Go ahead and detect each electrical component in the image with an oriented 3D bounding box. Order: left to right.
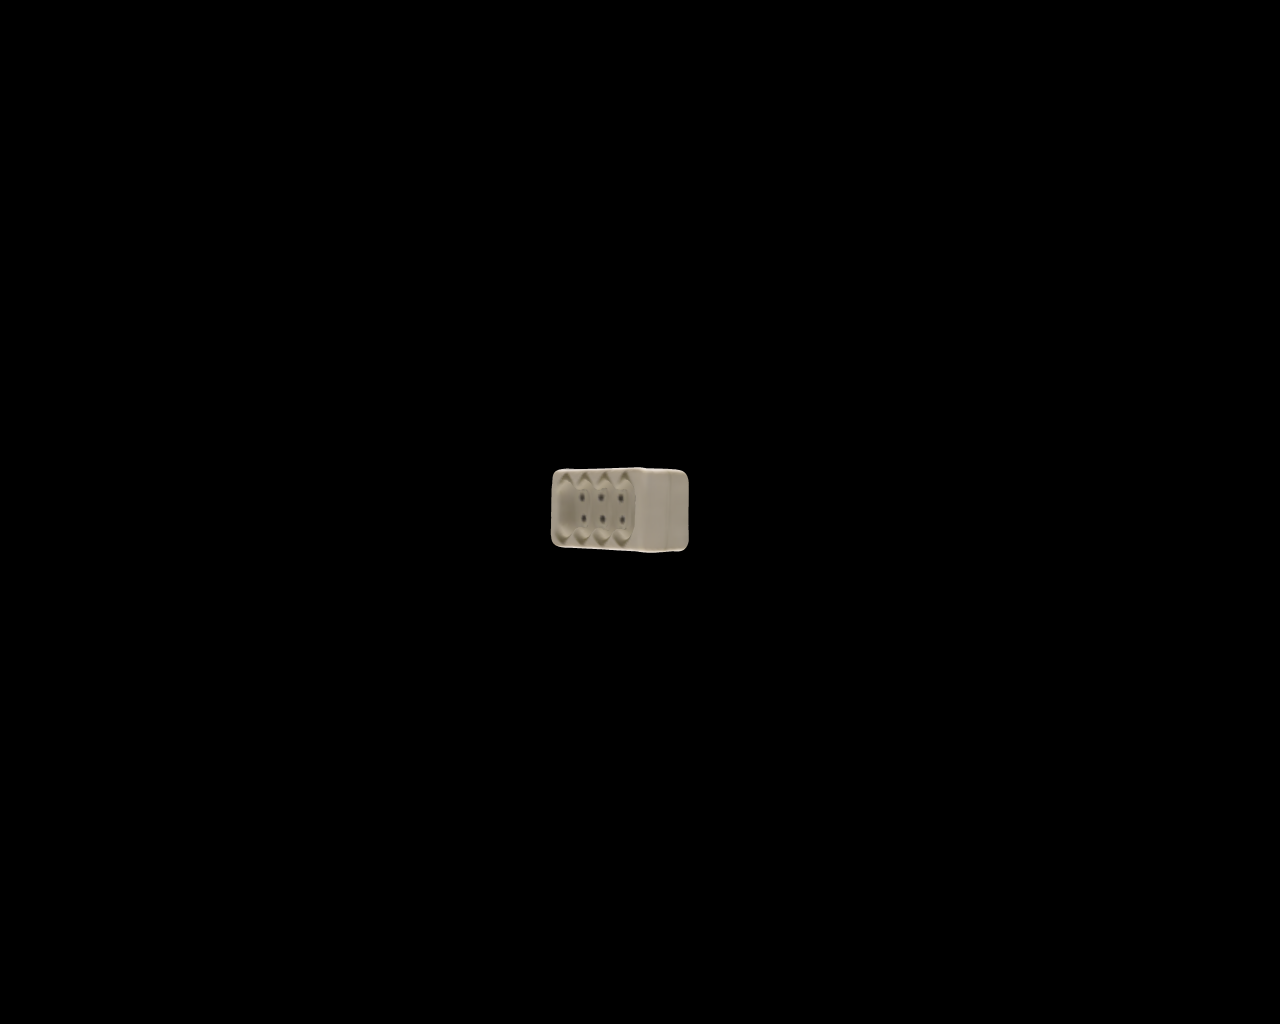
[{"bbox_3d":[0.001,-0.003,0.650,0.076,0.047,0.083,-2,3,-43],"label":"electrical component"}]
